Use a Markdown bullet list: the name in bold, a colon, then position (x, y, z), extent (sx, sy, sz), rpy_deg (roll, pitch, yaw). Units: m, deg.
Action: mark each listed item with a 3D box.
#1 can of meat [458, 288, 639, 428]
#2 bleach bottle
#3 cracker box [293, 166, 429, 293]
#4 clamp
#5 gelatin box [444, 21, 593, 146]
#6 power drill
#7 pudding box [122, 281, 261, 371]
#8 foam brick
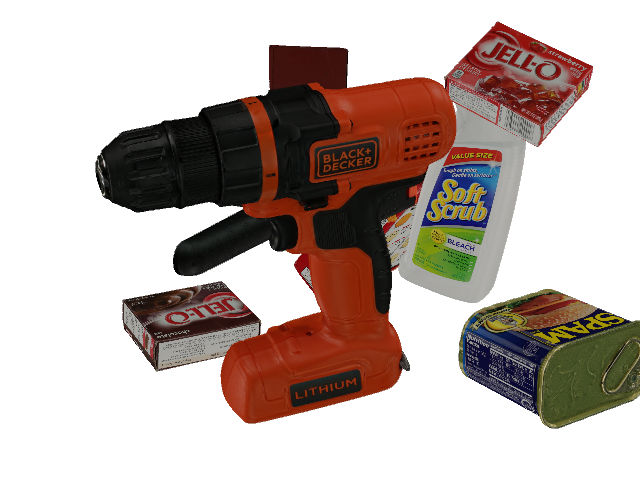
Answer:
- **can of meat**: position (0.155, 0.074, 0.711), extent (0.101, 0.057, 0.084), rpy_deg (-12, 21, -31)
- **bleach bottle**: position (0.143, -0.062, 1.040), extent (0.103, 0.251, 0.068), rpy_deg (21, 38, 21)
- **cracker box**: position (0.084, -0.034, 1.249), extent (0.163, 0.072, 0.214), rpy_deg (-22, -23, -50)
- **clamp**: position (-0.031, -0.034, 0.803), extent (0.209, 0.036, 0.165), rpy_deg (-11, 29, -20)
- **gelatin box**: position (0.152, -0.123, 0.826), extent (0.089, 0.073, 0.030), rpy_deg (33, -26, 23)
- **power drill**: position (-0.019, 0.009, 0.567), extent (0.184, 0.188, 0.057), rpy_deg (-11, 37, -15)
- **pudding box**: position (-0.127, 0.083, 1.052), extent (0.113, 0.039, 0.090), rpy_deg (-12, 29, -27)
- **foam brick**: position (-0.013, -0.170, 1.081), extent (0.078, 0.051, 0.053), rpy_deg (1, 12, -5)
